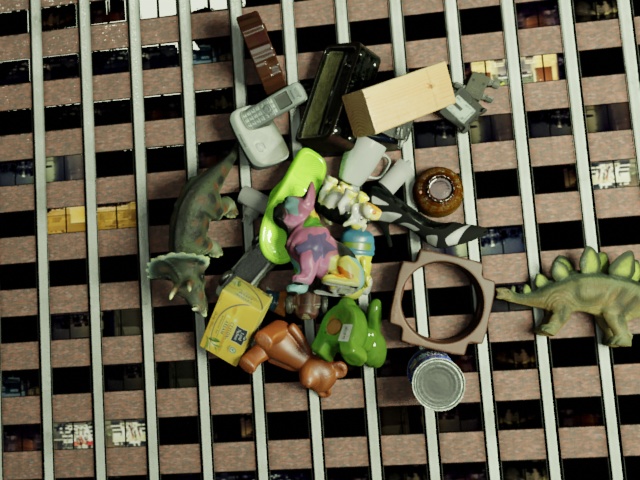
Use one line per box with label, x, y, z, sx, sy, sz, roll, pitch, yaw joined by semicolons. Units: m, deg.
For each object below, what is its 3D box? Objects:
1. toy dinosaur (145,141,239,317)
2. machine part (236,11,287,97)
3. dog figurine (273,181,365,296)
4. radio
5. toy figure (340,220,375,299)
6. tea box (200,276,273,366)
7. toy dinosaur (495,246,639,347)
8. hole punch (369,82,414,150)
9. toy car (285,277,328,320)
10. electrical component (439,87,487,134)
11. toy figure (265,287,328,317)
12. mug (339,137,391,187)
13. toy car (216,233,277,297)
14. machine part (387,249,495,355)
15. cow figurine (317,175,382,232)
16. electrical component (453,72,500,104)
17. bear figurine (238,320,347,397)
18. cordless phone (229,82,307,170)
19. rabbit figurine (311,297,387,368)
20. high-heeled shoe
toy dinosaur;-0.262;-0.049;1.148;0.131;0.192;0.404;12;88;4
machine part;-0.124;-0.405;1.173;0.056;0.179;0.179;-21;84;2
dog figurine;-0.002;-0.003;1.090;0.192;0.108;0.219;3;72;-5
radio;0.040;-0.306;1.165;0.073;0.131;0.229;18;88;-38
toy figure;0.074;0.039;1.166;0.089;0.082;0.180;2;90;16
tea box;-0.181;0.175;1.149;0.098;0.068;0.169;28;118;6
toy dinosaur;0.595;0.118;1.100;0.472;0.105;0.198;7;83;1
hole punch;0.145;-0.276;1.188;0.116;0.092;0.142;17;84;-23
toy car;-0.023;0.074;1.156;0.089;0.053;0.202;1;61;7
electrical component;0.297;-0.295;1.174;0.119;0.048;0.075;41;111;8
toy figure;-0.060;0.139;1.179;0.155;0.064;0.057;3;103;5
mug;0.095;-0.168;1.186;0.109;0.081;0.107;25;99;-23
toy car;-0.151;0.061;1.198;0.073;0.056;0.201;40;89;13
machine part;0.254;0.130;1.139;0.201;0.087;0.201;12;89;7
cow figurine;0.054;-0.062;1.114;0.168;0.068;0.098;43;108;50
electrical component;0.348;-0.342;1.195;0.094;0.021;0.063;24;88;8
bear figurine;-0.052;0.265;1.142;0.196;0.132;0.120;42;120;10
cordless phone;-0.094;-0.250;1.186;0.184;0.088;0.146;-29;83;11
rabbit figurine;0.078;0.203;1.133;0.121;0.170;0.159;-14;52;35
high-heeled shoe;0.221;-0.058;1.139;0.249;0.086;0.145;-7;106;25
